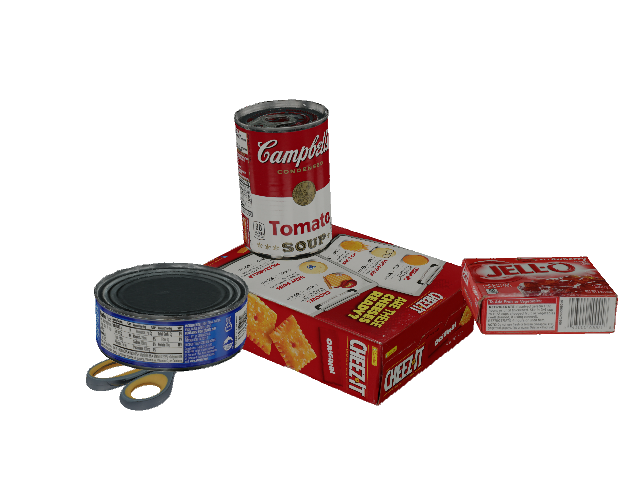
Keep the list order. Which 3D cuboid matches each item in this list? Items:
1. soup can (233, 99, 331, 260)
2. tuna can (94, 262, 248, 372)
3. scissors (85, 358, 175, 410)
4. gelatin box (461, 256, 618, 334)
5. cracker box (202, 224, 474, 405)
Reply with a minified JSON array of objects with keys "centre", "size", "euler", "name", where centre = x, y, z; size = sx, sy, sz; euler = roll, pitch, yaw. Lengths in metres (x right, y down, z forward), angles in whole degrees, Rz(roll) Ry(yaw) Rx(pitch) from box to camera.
[{"centre":[-0.026,-0.045,0.781],"size":[0.068,0.102,0.068],"euler":[-2,24,1],"name":"soup can"},{"centre":[-0.083,0.042,0.600],"size":[0.086,0.034,0.086],"euler":[2,18,-1],"name":"tuna can"},{"centre":[-0.140,0.130,1.104],"size":[0.201,0.016,0.096],"euler":[-11,30,-28],"name":"scissors"},{"centre":[0.142,0.035,0.705],"size":[0.089,0.030,0.073],"euler":[0,18,-1],"name":"gelatin box"},{"centre":[0.012,0.057,0.983],"size":[0.214,0.072,0.163],"euler":[19,31,33],"name":"cracker box"}]
